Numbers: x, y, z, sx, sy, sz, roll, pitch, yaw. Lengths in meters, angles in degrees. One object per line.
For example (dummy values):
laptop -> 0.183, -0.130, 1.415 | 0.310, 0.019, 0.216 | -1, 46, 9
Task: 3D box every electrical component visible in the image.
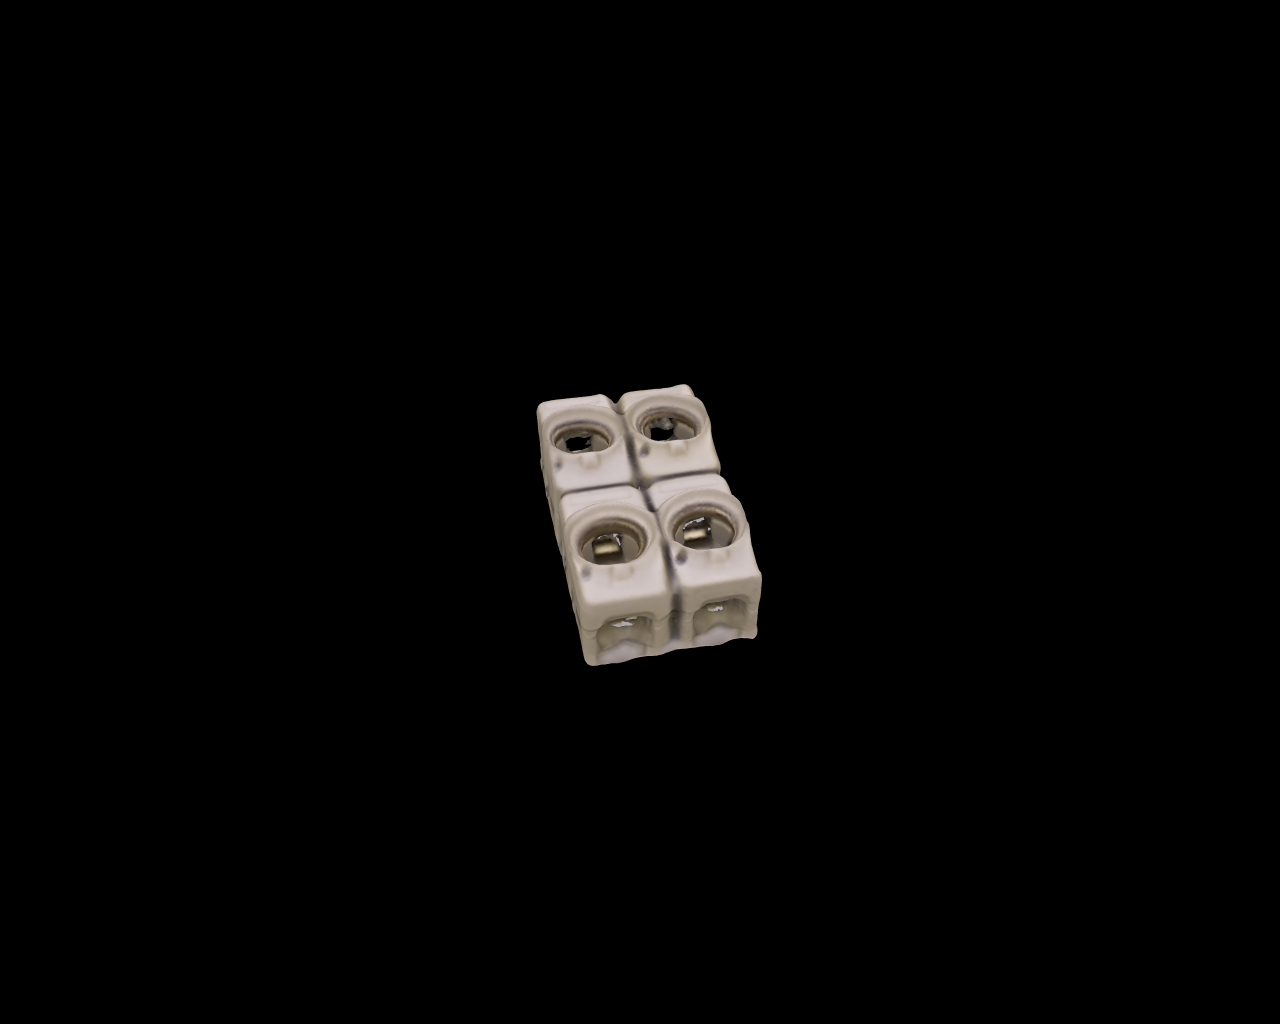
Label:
electrical component -> 0.001, -0.003, 0.650 | 0.105, 0.060, 0.186 | -8, 44, -8
